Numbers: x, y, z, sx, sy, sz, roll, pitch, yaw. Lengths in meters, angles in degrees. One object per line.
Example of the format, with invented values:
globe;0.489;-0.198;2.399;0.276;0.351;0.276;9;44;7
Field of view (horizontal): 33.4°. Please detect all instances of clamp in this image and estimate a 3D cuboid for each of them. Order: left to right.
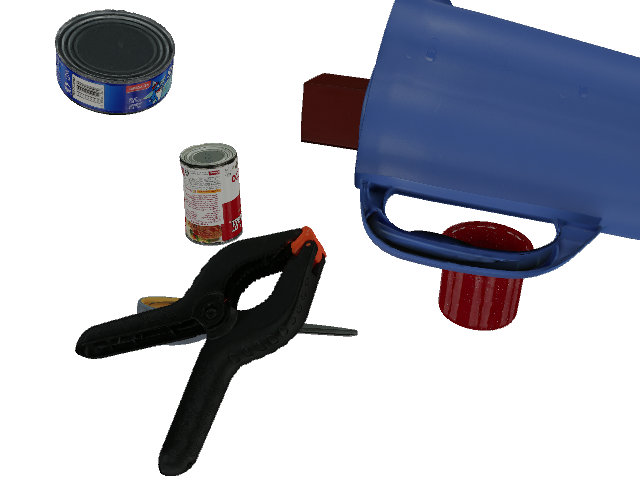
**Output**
clamp;-0.062;0.062;0.664;0.171;0.120;0.039;-35;-26;2

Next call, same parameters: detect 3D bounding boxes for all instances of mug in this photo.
mug;0.161;0.032;1.094;0.093;0.081;0.117;-6;31;-15

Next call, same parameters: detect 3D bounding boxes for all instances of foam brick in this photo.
foam brick;0.028;-0.105;0.878;0.078;0.051;0.053;11;20;19

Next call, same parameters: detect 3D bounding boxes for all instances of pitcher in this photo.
pitcher;0.145;-0.061;0.691;0.243;0.149;0.145;14;33;7

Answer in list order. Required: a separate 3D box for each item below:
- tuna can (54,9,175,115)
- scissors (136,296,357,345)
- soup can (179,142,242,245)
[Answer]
tuna can;-0.150;-0.131;0.782;0.086;0.086;0.034;0;-43;-12
scissors;-0.076;0.079;0.944;0.202;0.016;0.096;9;19;15
soup can;-0.127;-0.055;1.240;0.068;0.102;0.068;-1;29;1
